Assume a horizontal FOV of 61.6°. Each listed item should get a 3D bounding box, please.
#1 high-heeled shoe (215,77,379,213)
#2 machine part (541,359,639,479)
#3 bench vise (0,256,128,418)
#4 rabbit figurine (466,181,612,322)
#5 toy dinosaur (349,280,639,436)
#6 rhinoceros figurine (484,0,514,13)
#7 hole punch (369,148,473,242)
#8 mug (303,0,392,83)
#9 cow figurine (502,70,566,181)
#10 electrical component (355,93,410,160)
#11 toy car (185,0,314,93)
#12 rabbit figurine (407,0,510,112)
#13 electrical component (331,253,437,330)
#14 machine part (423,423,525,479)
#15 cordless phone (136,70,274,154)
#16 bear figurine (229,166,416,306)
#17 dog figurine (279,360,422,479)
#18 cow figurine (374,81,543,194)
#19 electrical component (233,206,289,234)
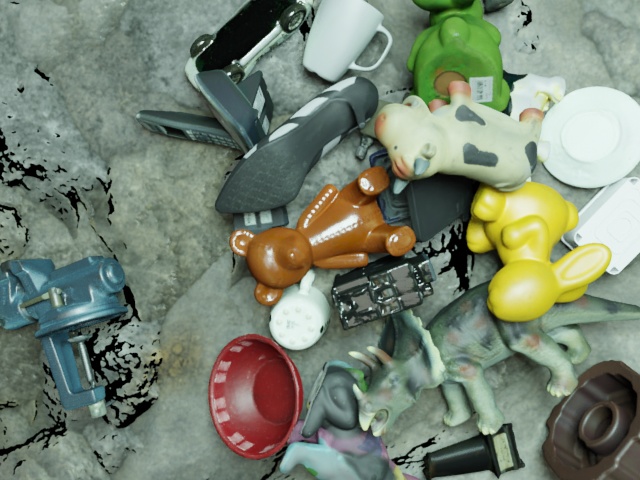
[{"bbox_3d":[-0.033,-0.130,0.702,0.249,0.145,0.086,-27,122,11],"label":"high-heeled shoe"},{"bbox_3d":[0.360,0.237,0.671,0.056,0.179,0.179,36,95,-1],"label":"machine part"},{"bbox_3d":[-0.356,0.131,0.738,0.224,0.129,0.240,-19,85,3],"label":"bench vise"},{"bbox_3d":[0.253,0.026,0.654,0.162,0.121,0.173,15,56,5],"label":"rabbit figurine"},{"bbox_3d":[0.225,0.123,0.703,0.405,0.131,0.192,-31,92,-1],"label":"toy dinosaur"},{"bbox_3d":[0.205,-0.391,0.692,0.112,0.073,0.190,-10,91,-6],"label":"rhinoceros figurine"},{"bbox_3d":[0.133,-0.074,0.698,0.116,0.092,0.142,-31,121,-24],"label":"hole punch"},{"bbox_3d":[0.033,-0.259,0.710,0.109,0.081,0.107,31,107,-4],"label":"mug"},{"bbox_3d":[0.248,-0.132,0.701,0.098,0.068,0.167,12,97,2],"label":"cow figurine"},{"bbox_3d":[0.100,-0.149,0.727,0.078,0.045,0.102,20,93,31],"label":"electrical component"},{"bbox_3d":[-0.097,-0.276,0.726,0.202,0.056,0.073,-42,84,4],"label":"toy car"},{"bbox_3d":[0.157,-0.251,0.658,0.121,0.158,0.170,-8,50,23],"label":"rabbit figurine"},{"bbox_3d":[0.084,0.059,0.704,0.134,0.115,0.058,-21,97,5],"label":"electrical component"},{"bbox_3d":[0.210,0.303,0.751,0.139,0.039,0.084,-19,101,3],"label":"machine part"},{"bbox_3d":[-0.158,-0.164,0.692,0.184,0.146,0.088,8,81,5],"label":"cordless phone"},{"bbox_3d":[-0.003,-0.001,0.676,0.196,0.132,0.120,-24,94,-23],"label":"bear figurine"},{"bbox_3d":[0.068,0.288,0.728,0.219,0.108,0.191,27,93,-2],"label":"dog figurine"},{"bbox_3d":[0.150,-0.104,0.597,0.195,0.085,0.127,14,69,-16],"label":"cow figurine"},{"bbox_3d":[-0.081,-0.032,0.743,0.075,0.048,0.119,-11,93,5],"label":"electrical component"}]
